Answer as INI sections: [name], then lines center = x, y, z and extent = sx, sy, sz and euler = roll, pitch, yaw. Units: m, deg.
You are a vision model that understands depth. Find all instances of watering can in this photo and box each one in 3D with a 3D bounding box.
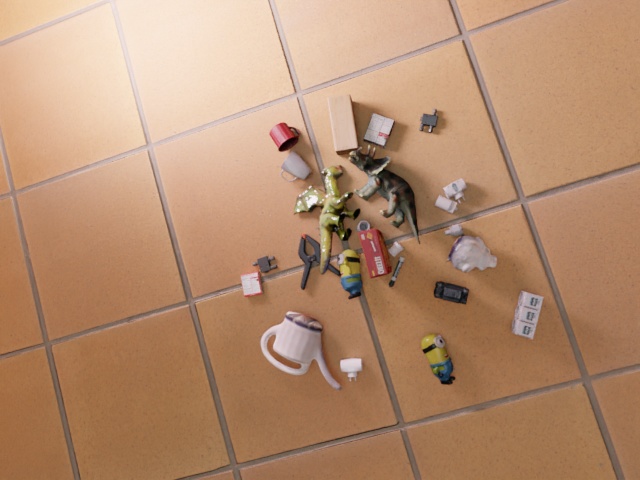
[watering can]
center = -0.050, 0.402, 1.918
extent = 0.349, 0.103, 0.224
euler = 21, 89, 12

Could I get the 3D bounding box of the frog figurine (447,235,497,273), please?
[frog figurine]
center = 0.548, 0.060, 1.835
extent = 0.160, 0.120, 0.139
euler = 29, 73, 21

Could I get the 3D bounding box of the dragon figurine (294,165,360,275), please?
[dragon figurine]
center = 0.006, -0.099, 1.960
extent = 0.245, 0.121, 0.411
euler = 24, 87, 31
